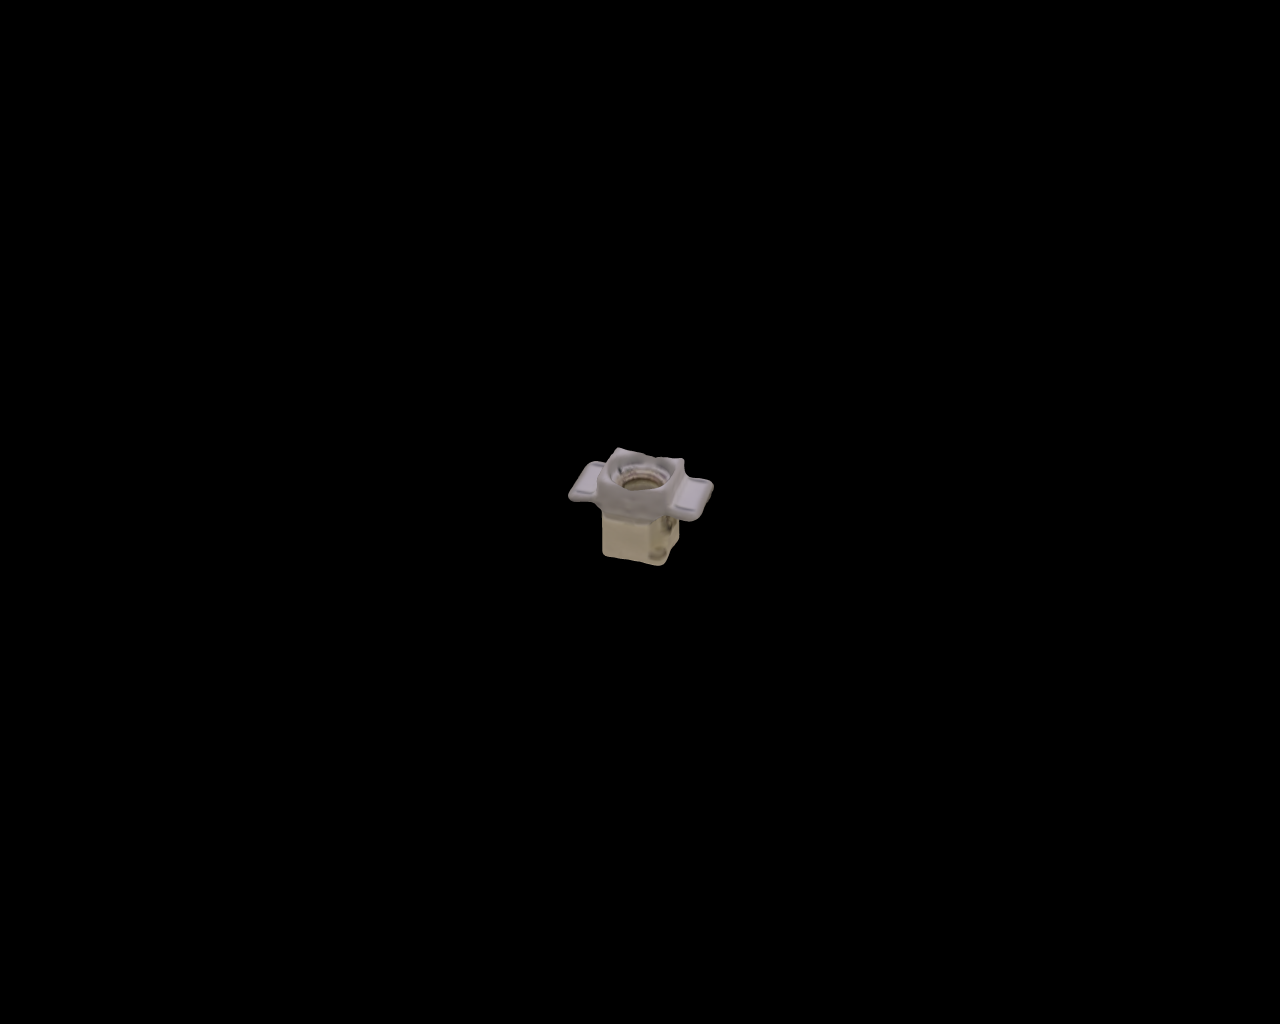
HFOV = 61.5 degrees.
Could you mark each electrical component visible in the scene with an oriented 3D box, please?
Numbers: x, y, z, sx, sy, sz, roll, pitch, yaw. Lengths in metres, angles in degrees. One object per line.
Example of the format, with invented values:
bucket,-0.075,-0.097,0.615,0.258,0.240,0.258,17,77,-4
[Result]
electrical component,0.001,-0.003,0.650,0.081,0.063,0.042,11,36,16
